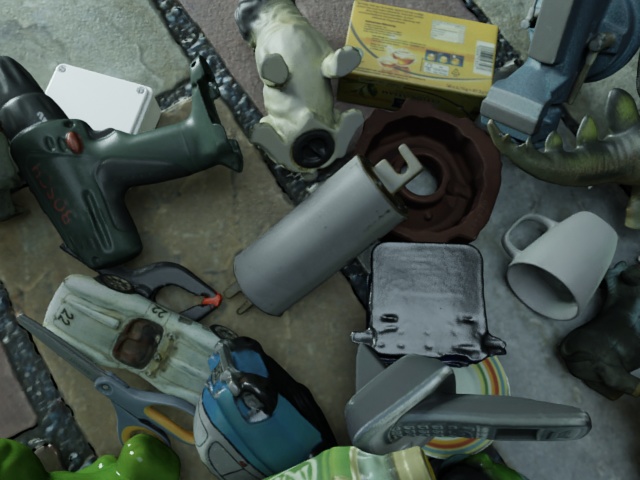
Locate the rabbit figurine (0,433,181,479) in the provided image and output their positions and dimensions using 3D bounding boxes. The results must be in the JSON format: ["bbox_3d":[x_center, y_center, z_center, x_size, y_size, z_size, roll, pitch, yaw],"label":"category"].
[{"bbox_3d":[-0.231,0.223,0.462,0.170,0.159,0.121,36,31,-21],"label":"rabbit figurine"}]

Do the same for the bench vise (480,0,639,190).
[{"bbox_3d":[0.283,-0.197,0.587,0.240,0.223,0.129,-30,38,-33],"label":"bench vise"}]

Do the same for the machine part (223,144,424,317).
[{"bbox_3d":[-0.001,-0.002,0.526,0.243,0.079,0.079,-38,79,17],"label":"machine part"}]

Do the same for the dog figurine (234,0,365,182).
[{"bbox_3d":[-0.036,-0.180,0.610,0.121,0.172,0.191,-2,38,-21],"label":"dog figurine"}]

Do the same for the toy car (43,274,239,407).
[{"bbox_3d":[-0.158,0.099,0.513,0.202,0.056,0.073,28,97,-11],"label":"toy car"}]

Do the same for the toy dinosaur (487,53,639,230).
[{"bbox_3d":[0.361,-0.097,0.532,0.471,0.105,0.198,-17,110,-21],"label":"toy dinosaur"}]

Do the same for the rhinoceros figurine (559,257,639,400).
[{"bbox_3d":[0.333,0.080,0.562,0.190,0.073,0.112,-41,70,-10],"label":"rhinoceros figurine"}]

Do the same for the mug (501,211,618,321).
[{"bbox_3d":[0.255,0.014,0.574,0.107,0.080,0.110,-39,69,-21],"label":"mug"}]

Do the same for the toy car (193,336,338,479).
[{"bbox_3d":[-0.058,0.170,0.480,0.103,0.109,0.161,-40,120,0],"label":"toy car"}]

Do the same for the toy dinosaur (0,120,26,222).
[{"bbox_3d":[-0.348,-0.103,0.464,0.131,0.405,0.192,-31,99,-36],"label":"toy dinosaur"}]

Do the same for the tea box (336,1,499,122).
[{"bbox_3d":[0.110,-0.204,0.623,0.170,0.068,0.098,12,75,2],"label":"tea box"}]

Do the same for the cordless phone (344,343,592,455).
[{"bbox_3d":[0.121,0.154,0.458,0.184,0.146,0.089,1,56,15],"label":"cordless phone"}]

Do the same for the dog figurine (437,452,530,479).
[{"bbox_3d":[0.219,0.275,0.454,0.219,0.108,0.191,-8,78,14],"label":"dog figurine"}]

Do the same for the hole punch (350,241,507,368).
[{"bbox_3d":[0.100,0.069,0.533,0.142,0.092,0.116,4,68,-1],"label":"hole punch"}]

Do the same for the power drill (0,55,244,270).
[{"bbox_3d":[-0.191,-0.102,0.512,0.207,0.086,0.232,-22,89,-5],"label":"power drill"}]

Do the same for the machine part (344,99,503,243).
[{"bbox_3d":[0.110,-0.066,0.595,0.179,0.056,0.179,1,75,-4],"label":"machine part"}]
